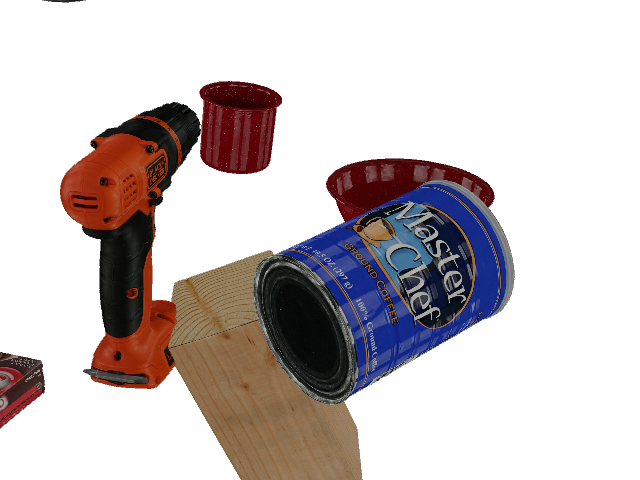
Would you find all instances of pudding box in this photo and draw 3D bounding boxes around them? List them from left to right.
[{"bbox_3d":[-0.320,0.133,0.957,0.114,0.039,0.090,7,22,20],"label":"pudding box"}]

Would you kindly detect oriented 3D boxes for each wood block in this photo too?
[{"bbox_3d":[-0.042,0.125,0.879,0.090,0.206,0.091,-18,31,10],"label":"wood block"}]

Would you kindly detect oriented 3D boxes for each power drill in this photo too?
[{"bbox_3d":[-0.132,0.001,0.800,0.057,0.188,0.184,5,24,15],"label":"power drill"}]

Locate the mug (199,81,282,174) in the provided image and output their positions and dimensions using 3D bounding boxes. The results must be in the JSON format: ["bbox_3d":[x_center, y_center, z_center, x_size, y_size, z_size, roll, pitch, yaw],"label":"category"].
[{"bbox_3d":[-0.090,-0.132,1.221,0.093,0.081,0.117,13,27,11],"label":"mug"}]

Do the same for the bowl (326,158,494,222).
[{"bbox_3d":[0.085,-0.027,1.034,0.162,0.055,0.162,2,24,-1],"label":"bowl"}]

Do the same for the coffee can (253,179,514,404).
[{"bbox_3d":[0.042,0.031,0.700,0.140,0.103,0.103,-25,14,-31],"label":"coffee can"}]

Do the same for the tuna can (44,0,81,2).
[{"bbox_3d":[-0.221,-0.234,0.907,0.086,0.034,0.086,5,35,-4],"label":"tuna can"}]
